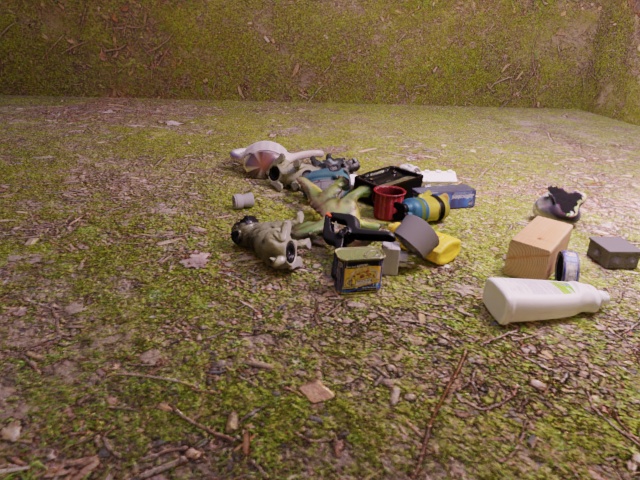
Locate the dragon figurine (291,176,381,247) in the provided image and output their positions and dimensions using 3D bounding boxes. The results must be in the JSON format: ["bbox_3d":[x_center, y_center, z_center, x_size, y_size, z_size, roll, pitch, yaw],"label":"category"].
[{"bbox_3d":[0.004,-0.068,1.360,0.246,0.120,0.414,-28,37,-37],"label":"dragon figurine"}]

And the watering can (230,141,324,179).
[{"bbox_3d":[-0.151,-0.295,1.845,0.348,0.102,0.228,0,24,-5],"label":"watering can"}]

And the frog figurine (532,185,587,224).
[{"bbox_3d":[0.695,-0.092,1.525,0.137,0.124,0.157,-7,-13,-3],"label":"frog figurine"}]
